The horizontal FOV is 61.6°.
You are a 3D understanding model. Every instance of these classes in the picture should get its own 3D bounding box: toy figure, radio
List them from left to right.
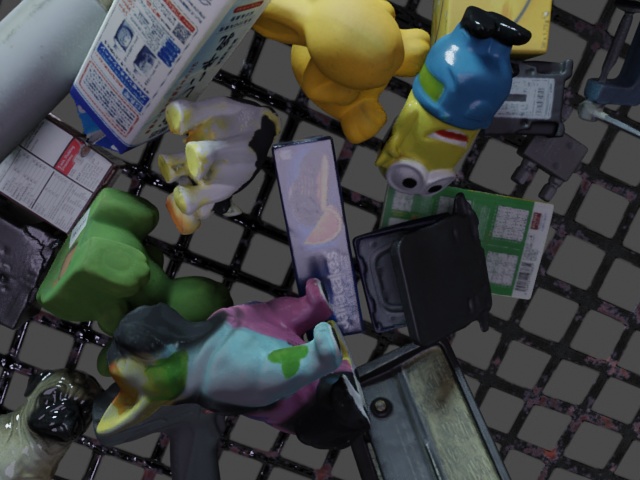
[{"bbox_3d":[0.107,0.220,0.521,0.131,0.073,0.230,-22,56,5],"label":"radio"},{"bbox_3d":[0.114,-0.117,0.486,0.082,0.089,0.180,24,128,1],"label":"toy figure"}]

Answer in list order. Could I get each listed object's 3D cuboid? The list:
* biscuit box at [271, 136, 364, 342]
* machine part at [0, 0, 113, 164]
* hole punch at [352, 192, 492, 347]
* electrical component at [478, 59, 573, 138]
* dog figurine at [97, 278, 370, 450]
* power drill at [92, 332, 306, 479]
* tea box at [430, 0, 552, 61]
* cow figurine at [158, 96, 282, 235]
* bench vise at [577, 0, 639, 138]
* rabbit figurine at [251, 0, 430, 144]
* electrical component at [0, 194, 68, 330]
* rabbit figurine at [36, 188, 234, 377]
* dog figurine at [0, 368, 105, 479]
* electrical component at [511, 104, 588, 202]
[{"bbox_3d":[-0.001,-0.002,0.547,0.063,0.059,0.202,-10,101,0],"label":"biscuit box"},{"bbox_3d":[-0.262,-0.150,0.477,0.079,0.079,0.243,38,76,-8],"label":"machine part"},{"bbox_3d":[0.102,0.035,0.538,0.116,0.092,0.142,-17,96,-29],"label":"hole punch"},{"bbox_3d":[0.175,-0.138,0.521,0.119,0.048,0.074,8,100,8],"label":"electrical component"},{"bbox_3d":[-0.080,0.126,0.481,0.219,0.108,0.191,-17,122,5],"label":"dog figurine"},{"bbox_3d":[-0.106,0.206,0.573,0.232,0.086,0.207,-14,106,-10],"label":"power drill"},{"bbox_3d":[0.161,-0.257,0.500,0.098,0.068,0.169,-1,102,-3],"label":"tea box"},{"bbox_3d":[-0.096,-0.067,0.505,0.098,0.167,0.068,-21,75,-28],"label":"cow figurine"},{"bbox_3d":[0.313,-0.223,0.491,0.224,0.129,0.240,1,123,-13],"label":"bench vise"},{"bbox_3d":[0.024,-0.172,0.460,0.122,0.173,0.162,-44,103,10],"label":"rabbit figurine"},{"bbox_3d":[-0.330,0.025,0.545,0.115,0.058,0.134,29,98,-5],"label":"electrical component"},{"bbox_3d":[-0.172,0.062,0.525,0.170,0.121,0.159,30,111,-31],"label":"rabbit figurine"},{"bbox_3d":[-0.339,0.205,0.569,0.172,0.121,0.190,24,85,-9],"label":"dog figurine"},{"bbox_3d":[0.243,-0.091,0.557,0.063,0.021,0.094,29,98,-7],"label":"electrical component"}]
